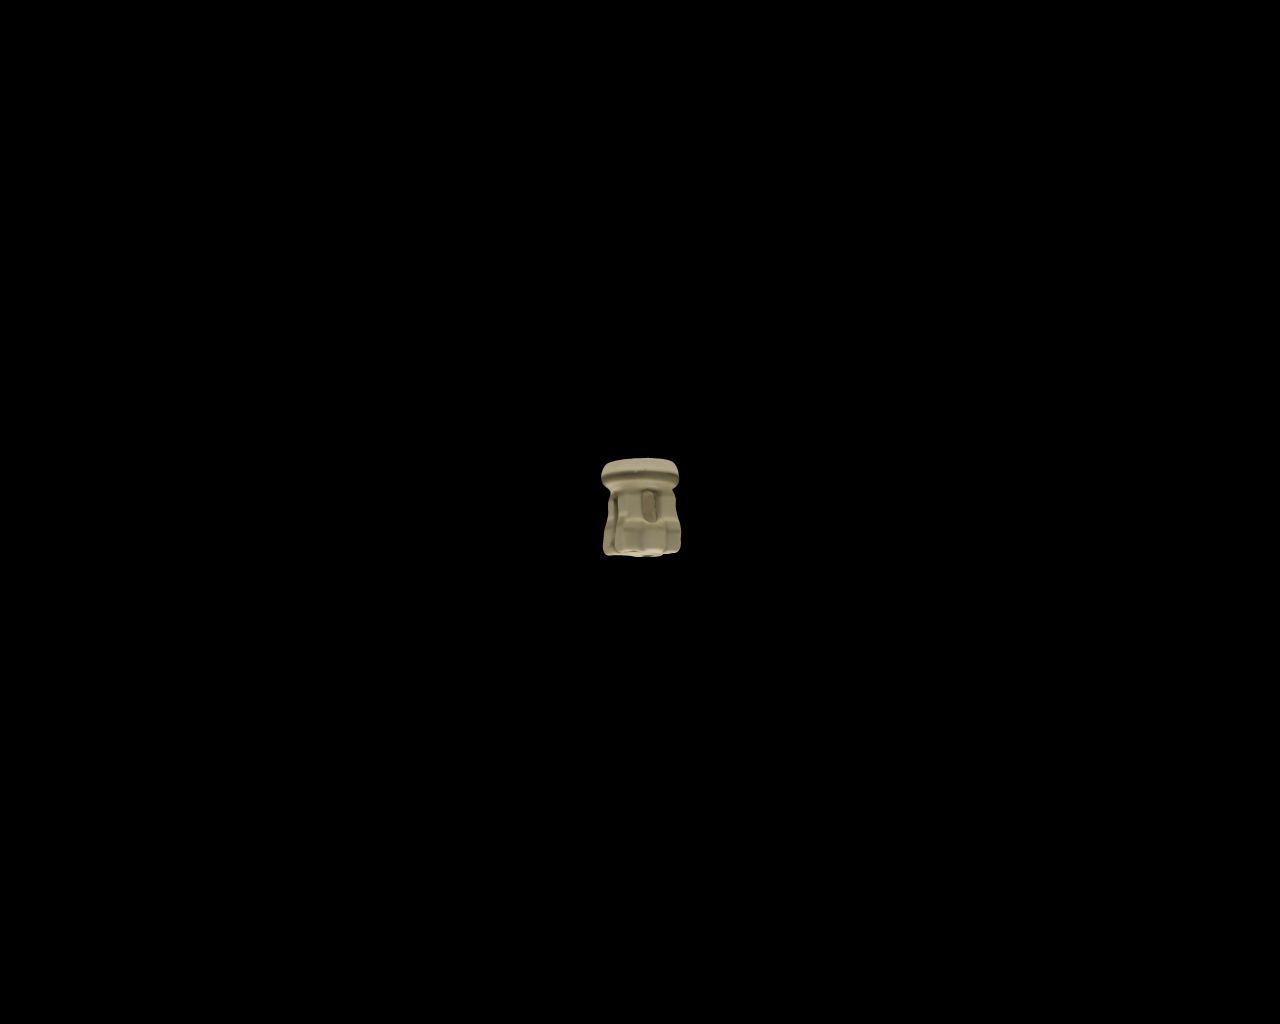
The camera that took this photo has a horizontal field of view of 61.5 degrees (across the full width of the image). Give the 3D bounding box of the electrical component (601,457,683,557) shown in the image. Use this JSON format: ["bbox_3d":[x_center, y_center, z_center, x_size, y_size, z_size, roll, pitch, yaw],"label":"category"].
[{"bbox_3d":[0.001,-0.003,0.650,0.048,0.055,0.066,2,-7,-19],"label":"electrical component"}]
